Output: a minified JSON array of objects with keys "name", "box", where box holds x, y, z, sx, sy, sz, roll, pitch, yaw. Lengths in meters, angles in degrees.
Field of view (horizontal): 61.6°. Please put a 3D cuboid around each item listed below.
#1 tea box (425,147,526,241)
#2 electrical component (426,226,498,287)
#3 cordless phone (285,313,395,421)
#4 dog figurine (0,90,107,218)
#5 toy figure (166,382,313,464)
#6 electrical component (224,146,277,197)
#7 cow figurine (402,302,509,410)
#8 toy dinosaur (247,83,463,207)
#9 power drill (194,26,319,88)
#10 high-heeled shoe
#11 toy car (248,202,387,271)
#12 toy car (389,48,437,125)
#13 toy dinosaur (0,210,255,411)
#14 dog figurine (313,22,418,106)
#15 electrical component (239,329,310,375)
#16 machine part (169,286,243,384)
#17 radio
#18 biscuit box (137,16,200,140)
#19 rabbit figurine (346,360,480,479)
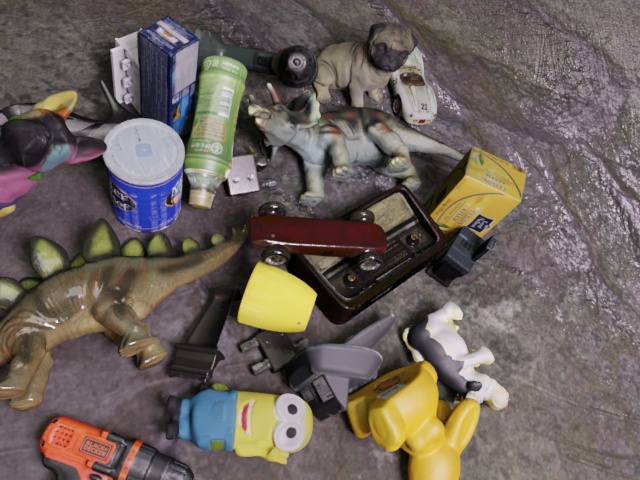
[{"name":"tea box","box":[0.241,-0.062,0.868,0.098,0.169,0.068,24,58,-2]},{"name":"electrical component","box":[0.225,0.020,0.851,0.048,0.119,0.075,36,62,3]},{"name":"cordless phone","box":[0.052,0.147,0.720,0.184,0.146,0.089,-32,78,-29]},{"name":"dog figurine","box":[-0.383,-0.101,0.676,0.219,0.191,0.108,-27,99,-7]},{"name":"toy figure","box":[-0.098,0.224,0.677,0.180,0.089,0.082,3,90,-4]},{"name":"electrical component","box":[-0.128,-0.110,0.862,0.102,0.045,0.078,-19,98,-21]},{"name":"cow figurine","box":[0.198,0.184,0.788,0.098,0.068,0.167,-25,69,-19]},{"name":"toy dinosaur","box":[0.059,-0.170,0.909,0.405,0.131,0.192,-6,66,-26]},{"name":"power drill","box":[-0.102,-0.299,0.887,0.207,0.232,0.085,6,104,6]},{"name":"high-heeled shoe","box":[-0.384,-0.141,0.806,0.249,0.086,0.145,-23,103,-7]},{"name":"toy car","box":[-0.002,-0.002,0.753,0.202,0.053,0.089,2,60,-18]},{"name":"toy car","box":[0.170,-0.309,1.039,0.073,0.056,0.202,-3,65,-17]},{"name":"toy dinosaur","box":[-0.273,0.071,0.693,0.471,0.105,0.199,-17,66,-29]},{"name":"dog figurine","box":[0.067,-0.327,0.943,0.172,0.190,0.121,27,59,1]},{"name":"electrical component","box":[-0.063,0.150,0.757,0.094,0.021,0.063,-23,71,-24]},{"name":"machine part","box":[-0.148,0.123,0.717,0.039,0.084,0.139,52,49,-38]},{"name":"radio","box":[0.077,0.021,0.832,0.229,0.073,0.131,-31,73,-25]},{"name":"biscuit box","box":[-0.226,-0.224,0.797,0.063,0.202,0.059,38,57,6]},{"name":"rabbit figurine","box":[0.133,0.261,0.722,0.162,0.122,0.173,-22,85,-34]}]
